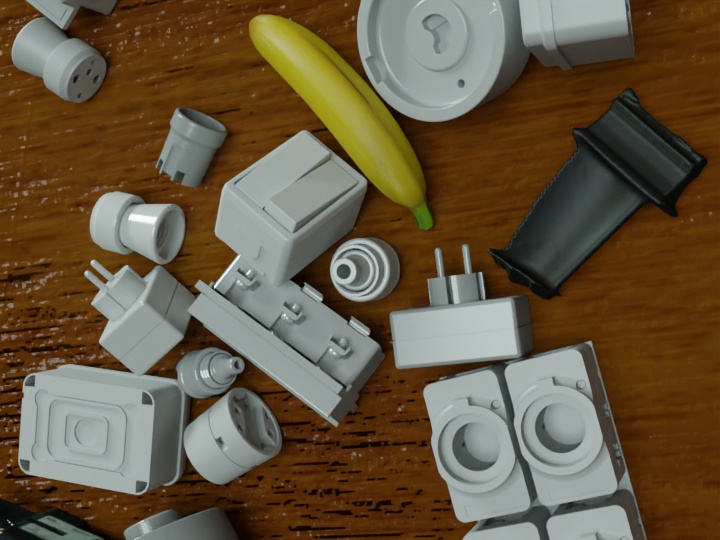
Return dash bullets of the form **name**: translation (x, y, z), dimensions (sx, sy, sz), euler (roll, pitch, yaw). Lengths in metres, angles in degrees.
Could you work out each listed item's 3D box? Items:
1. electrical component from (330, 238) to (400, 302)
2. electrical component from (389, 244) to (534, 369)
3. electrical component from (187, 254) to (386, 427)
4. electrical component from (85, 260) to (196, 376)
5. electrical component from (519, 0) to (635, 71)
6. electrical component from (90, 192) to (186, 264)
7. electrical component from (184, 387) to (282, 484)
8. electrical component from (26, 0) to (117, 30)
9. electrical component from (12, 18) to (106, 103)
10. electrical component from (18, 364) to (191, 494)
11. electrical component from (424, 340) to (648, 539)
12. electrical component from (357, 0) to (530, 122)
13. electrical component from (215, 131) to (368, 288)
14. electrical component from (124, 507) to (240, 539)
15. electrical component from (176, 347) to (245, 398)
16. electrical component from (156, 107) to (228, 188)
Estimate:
- **electrical component**: translation (0.000, 0.000, 0.719), dimensions (0.043, 0.062, 0.043), euler (1, 92, 20)
- **electrical component**: translation (0.065, 0.022, 0.704), dimensions (0.083, 0.047, 0.075), euler (-7, 89, 20)
- **electrical component**: translation (-0.047, 0.043, 0.735), dimensions (0.121, 0.078, 0.063), euler (35, 81, 15)
- **electrical component**: translation (-0.163, 0.023, 0.762), dimensions (0.047, 0.065, 0.077), euler (-41, 107, 16)
- **electrical component**: translation (0.129, -0.165, 0.641), dimensions (0.057, 0.113, 0.078), euler (-5, 92, 17)
- **electrical component**: translation (-0.162, -0.031, 0.785), dimensions (0.055, 0.045, 0.045), euler (14, 96, 19)
- **electrical component**: translation (-0.091, 0.118, 0.759), dimensions (0.047, 0.055, 0.055), euler (-36, 80, 21)
- **electrical component**: translation (-0.202, -0.218, 0.785), dimensions (0.042, 0.064, 0.081), euler (39, 103, 15)
- **electrical component**: translation (-0.225, -0.156, 0.805), dimensions (0.055, 0.045, 0.045), euler (34, 102, 15)
- **electrical component**: translation (-0.186, 0.115, 0.791), dimensions (0.113, 0.057, 0.078), euler (6, 93, 19)
- **electrical component**: translation (0.117, 0.150, 0.682), dimensions (0.105, 0.060, 0.186), euler (-16, 86, 19)
- **electrical component**: translation (0.059, -0.153, 0.690), dimensions (0.108, 0.060, 0.108), euler (13, 112, 33)
- **electrical component**: translation (-0.041, -0.047, 0.718), dimensions (0.062, 0.096, 0.061), euler (41, 145, 14)
- **electrical component**: translation (-0.135, 0.202, 0.751), dimensions (0.108, 0.108, 0.060), euler (-30, 76, 18)
- **electrical component**: translation (-0.103, 0.071, 0.762), dimensions (0.061, 0.035, 0.035), euler (-18, 85, 49)
- **electrical component**: translation (-0.122, -0.088, 0.773), dimensions (0.040, 0.040, 0.046), euler (32, 108, 16)
